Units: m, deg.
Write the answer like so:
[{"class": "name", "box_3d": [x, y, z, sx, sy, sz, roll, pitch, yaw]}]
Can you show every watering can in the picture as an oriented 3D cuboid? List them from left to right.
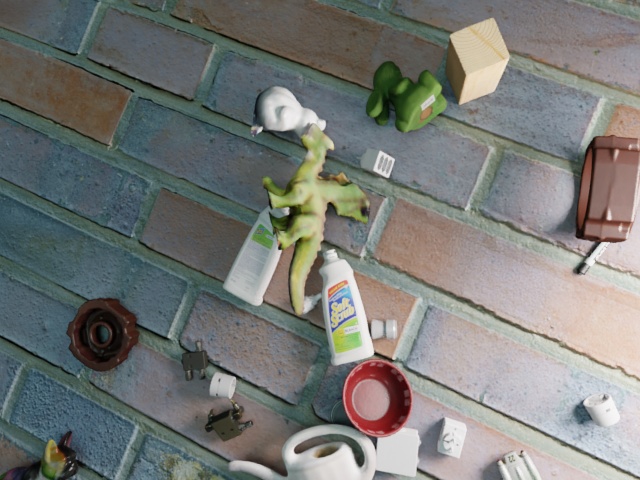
[{"class": "watering can", "box_3d": [-0.027, 0.540, 1.147, 0.346, 0.104, 0.225, -22, 84, 14]}]

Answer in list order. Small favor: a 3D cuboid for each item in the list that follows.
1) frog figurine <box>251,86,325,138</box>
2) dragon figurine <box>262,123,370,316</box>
[{"class": "frog figurine", "box_3d": [-0.068, -0.292, 1.195, 0.159, 0.139, 0.121, 7, 109, 13]}, {"class": "dragon figurine", "box_3d": [0.004, -0.058, 1.161, 0.243, 0.121, 0.411, -13, 88, -14]}]
